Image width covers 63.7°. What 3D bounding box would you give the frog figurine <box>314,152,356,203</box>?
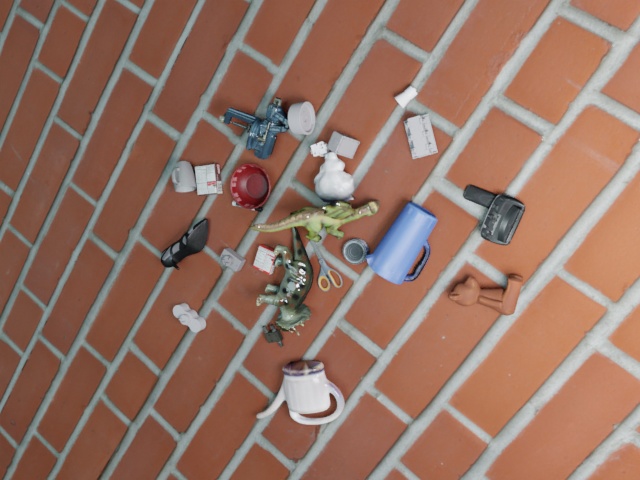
[{"bbox_3d":[0.045,-0.204,1.678,0.138,0.124,0.157,9,112,40],"label":"frog figurine"}]

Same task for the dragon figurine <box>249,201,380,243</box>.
[{"bbox_3d":[0.005,-0.081,1.612,0.239,0.412,0.124,-40,61,59],"label":"dragon figurine"}]

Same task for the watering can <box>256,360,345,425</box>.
[{"bbox_3d":[-0.084,0.534,1.798,0.346,0.104,0.224,-8,91,21],"label":"watering can"}]
